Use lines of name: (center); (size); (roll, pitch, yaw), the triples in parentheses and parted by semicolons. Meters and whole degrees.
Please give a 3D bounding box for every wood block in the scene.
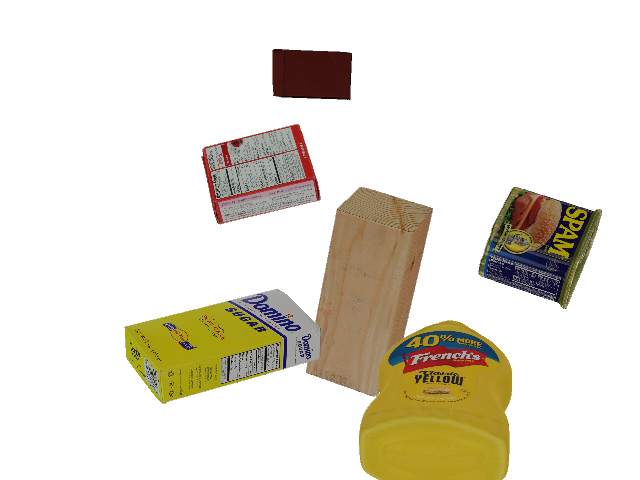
wood block: (0.055, 0.058, 1.210); (0.090, 0.206, 0.090); (17, 24, 15)

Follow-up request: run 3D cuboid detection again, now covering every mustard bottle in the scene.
mustard bottle: (0.088, 0.106, 0.761); (0.096, 0.058, 0.191); (0, 19, 12)

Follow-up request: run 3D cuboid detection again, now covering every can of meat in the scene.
can of meat: (0.201, 0.003, 0.976); (0.084, 0.057, 0.102); (19, 48, 17)

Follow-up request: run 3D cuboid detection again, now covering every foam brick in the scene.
foam brick: (-0.010, -0.180, 1.158); (0.078, 0.051, 0.053); (0, 11, -15)

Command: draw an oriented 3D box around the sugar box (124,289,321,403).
sugar box: (-0.097, 0.102, 1.069); (0.176, 0.048, 0.093); (-16, 33, -27)

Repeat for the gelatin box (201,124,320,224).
gelatin box: (-0.051, -0.056, 0.897); (0.089, 0.030, 0.073); (-15, 45, -2)
